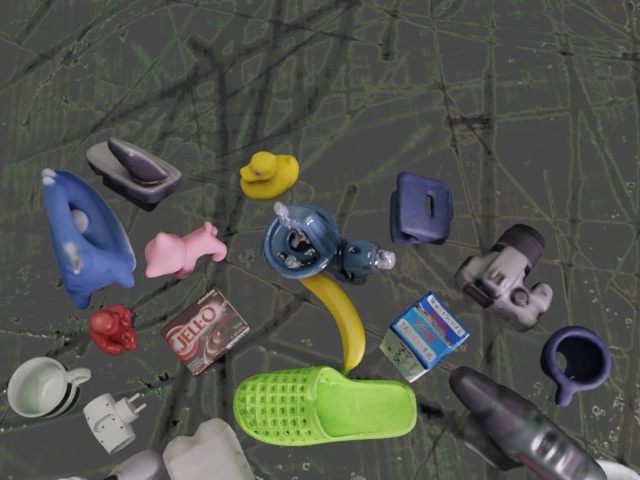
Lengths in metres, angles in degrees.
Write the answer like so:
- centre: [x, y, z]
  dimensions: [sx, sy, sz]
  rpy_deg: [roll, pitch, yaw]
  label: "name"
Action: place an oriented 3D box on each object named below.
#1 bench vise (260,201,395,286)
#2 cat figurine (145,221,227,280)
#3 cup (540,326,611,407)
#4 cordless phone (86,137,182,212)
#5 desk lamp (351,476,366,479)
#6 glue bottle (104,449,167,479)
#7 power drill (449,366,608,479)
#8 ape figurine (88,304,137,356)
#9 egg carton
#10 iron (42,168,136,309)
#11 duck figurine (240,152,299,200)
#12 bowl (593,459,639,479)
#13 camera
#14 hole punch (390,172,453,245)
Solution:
- centre: [0.007, -0.008, 0.851]
  dimensions: [0.207, 0.220, 0.121]
  rpy_deg: [-5, 72, -1]
  label: "bench vise"
- centre: [-0.219, 0.012, 0.901]
  dimensions: [0.128, 0.118, 0.067]
  rpy_deg: [-33, 74, -9]
  label: "cat figurine"
- centre: [0.361, 0.192, 0.846]
  dimensions: [0.091, 0.095, 0.118]
  rpy_deg: [22, 74, 8]
  label: "cup"
- centre: [-0.312, -0.133, 0.915]
  dimensions: [0.147, 0.185, 0.094]
  rpy_deg: [26, 74, 9]
  label: "cordless phone"
- centre: [0.002, 0.394, 0.722]
  dimensions: [0.203, 0.213, 0.118]
  rpy_deg: [-28, 73, -8]
  label: "desk lamp"
- centre: [-0.259, 0.323, 0.770]
  dimensions: [0.037, 0.173, 0.078]
  rpy_deg: [34, 76, 12]
  label: "glue bottle"
- centre: [0.253, 0.258, 0.766]
  dimensions: [0.229, 0.208, 0.076]
  rpy_deg: [35, 76, 12]
  label: "power drill"
- centre: [-0.323, 0.133, 0.876]
  dimensions: [0.076, 0.092, 0.078]
  rpy_deg: [19, 73, 7]
  label: "ape figurine"
- centre: [-0.152, 0.340, 0.818]
  dimensions: [0.107, 0.069, 0.150]
  rpy_deg: [-28, 74, -8]
  label: "egg carton"
- centre: [-0.392, -0.030, 0.905]
  dimensions: [0.119, 0.141, 0.258]
  rpy_deg: [-26, 73, -7]
  label: "iron"
- centre: [-0.087, -0.118, 0.959]
  dimensions: [0.104, 0.086, 0.077]
  rpy_deg: [-24, 73, -7]
  label: "duck figurine"
- centre: [0.381, 0.390, 0.791]
  dimensions: [0.167, 0.075, 0.167]
  rpy_deg: [0, 72, 1]
  label: "bowl"
- centre: [0.306, 0.049, 0.891]
  dimensions: [0.143, 0.101, 0.137]
  rpy_deg: [39, 76, 12]
  label: "camera"
- centre: [0.167, -0.052, 0.931]
  dimensions: [0.101, 0.091, 0.108]
  rpy_deg: [1, 72, 1]
  label: "hole punch"
